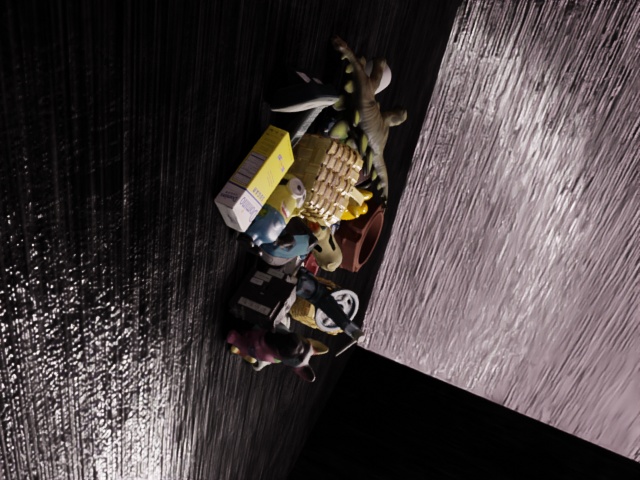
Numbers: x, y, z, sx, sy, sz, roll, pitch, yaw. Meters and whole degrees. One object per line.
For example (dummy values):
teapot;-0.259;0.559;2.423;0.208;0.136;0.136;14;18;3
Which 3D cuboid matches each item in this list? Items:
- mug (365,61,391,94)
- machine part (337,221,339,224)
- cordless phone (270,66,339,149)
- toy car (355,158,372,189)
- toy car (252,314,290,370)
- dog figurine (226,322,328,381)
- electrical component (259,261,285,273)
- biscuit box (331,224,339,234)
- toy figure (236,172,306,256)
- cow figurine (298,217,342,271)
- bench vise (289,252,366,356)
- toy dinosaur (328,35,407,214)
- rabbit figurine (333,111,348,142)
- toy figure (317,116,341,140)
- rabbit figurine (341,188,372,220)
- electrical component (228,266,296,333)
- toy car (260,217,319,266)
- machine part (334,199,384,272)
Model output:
mug;0.126;-0.414;1.432;0.107;0.081;0.109;-41;157;-42
machine part;0.065;-0.055;1.719;0.079;0.079;0.243;-49;157;-56
cordless phone;-0.055;-0.221;1.000;0.184;0.089;0.146;-54;173;21
toy car;0.050;-0.147;1.375;0.202;0.053;0.089;-31;122;-14
toy car;-0.129;0.262;1.383;0.073;0.056;0.201;-27;147;-44
dog figurine;-0.093;0.241;1.213;0.108;0.219;0.191;-60;163;-24
electrical component;-0.116;0.096;1.268;0.075;0.048;0.119;-50;157;-55
biscuit box;0.001;-0.030;1.522;0.202;0.063;0.059;7;104;-76
toy figure;-0.098;-0.058;1.043;0.180;0.089;0.082;-54;167;-22
cow figurine;-0.003;-0.004;1.342;0.127;0.085;0.194;-116;180;-59
bench vise;0.022;0.154;1.268;0.129;0.241;0.223;-44;130;-2
toy dinosaur;0.112;-0.264;1.278;0.198;0.105;0.470;-55;136;-24
rabbit figurine;0.088;-0.289;1.382;0.170;0.121;0.159;13;93;-62
toy figure;0.019;-0.235;1.296;0.154;0.058;0.064;88;16;-48
rabbit figurine;0.055;-0.118;1.477;0.122;0.163;0.173;-55;147;-8
electrical component;-0.117;0.120;1.155;0.134;0.115;0.058;-56;164;-39
toy car;-0.083;0.007;1.160;0.103;0.109;0.161;-56;163;21
machine part;0.121;-0.018;1.655;0.201;0.087;0.201;-52;158;-39
